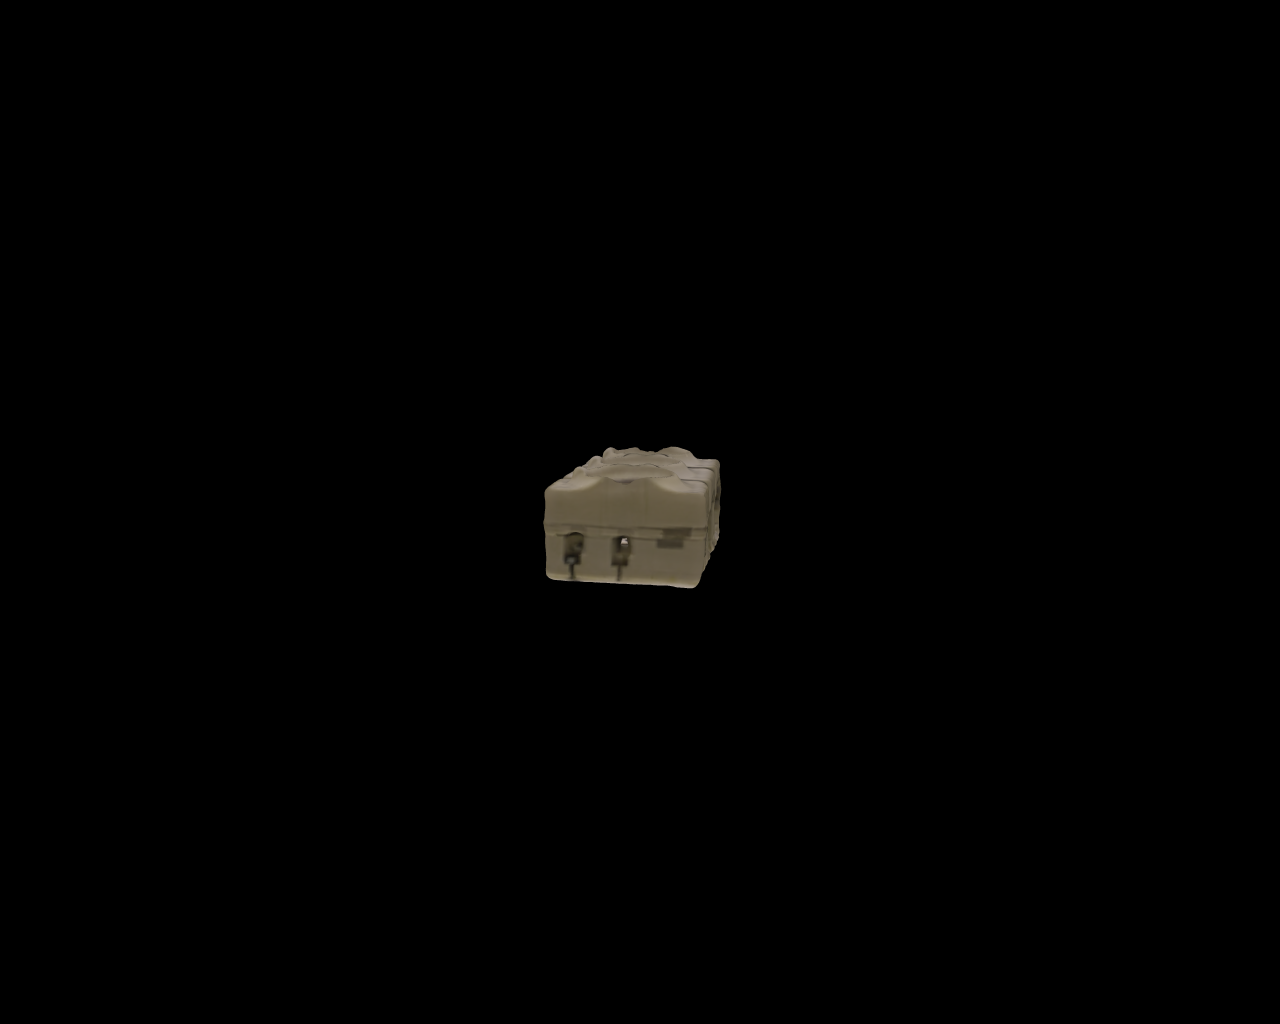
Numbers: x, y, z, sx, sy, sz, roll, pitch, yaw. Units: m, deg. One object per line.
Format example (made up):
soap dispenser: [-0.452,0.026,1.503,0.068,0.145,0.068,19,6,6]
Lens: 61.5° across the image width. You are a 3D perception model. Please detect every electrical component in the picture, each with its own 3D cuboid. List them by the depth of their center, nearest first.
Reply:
electrical component: [0.001,-0.003,0.650,0.089,0.061,0.150,1,9,7]
